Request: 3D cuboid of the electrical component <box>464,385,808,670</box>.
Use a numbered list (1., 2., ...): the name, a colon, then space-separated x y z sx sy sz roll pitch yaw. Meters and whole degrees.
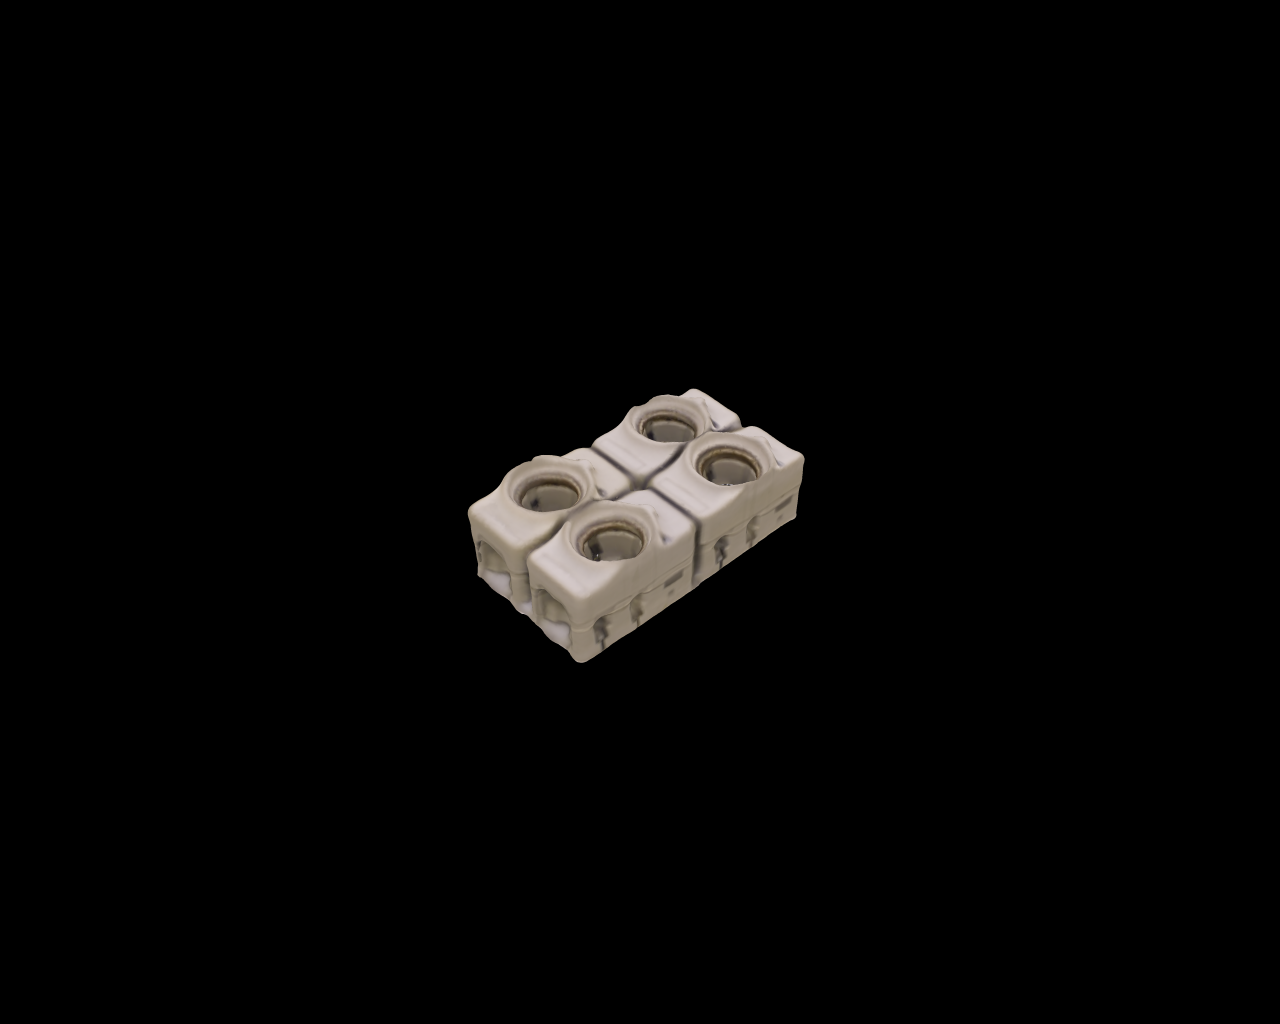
1. electrical component: 0.001 -0.003 0.650 0.186 0.060 0.105 -31 51 -30
